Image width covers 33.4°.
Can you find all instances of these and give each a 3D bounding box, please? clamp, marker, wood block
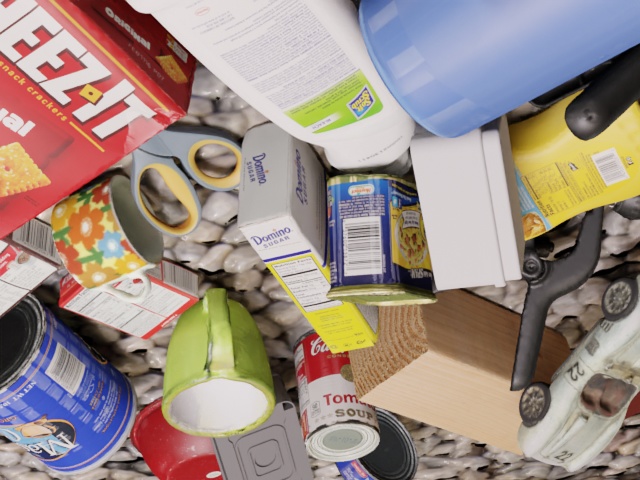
[{"bbox_3d":[0.221,-0.132,0.655,0.210,0.164,0.036,-33,102,16],"label":"clamp"},{"bbox_3d":[0.135,0.004,0.878,0.121,0.020,0.020,2,139,-12],"label":"marker"},{"bbox_3d":[0.132,0.112,0.952,0.205,0.090,0.091,23,131,-33],"label":"wood block"},{"bbox_3d":[0.169,0.033,0.845,0.171,0.120,0.039,-40,179,7],"label":"clamp"}]

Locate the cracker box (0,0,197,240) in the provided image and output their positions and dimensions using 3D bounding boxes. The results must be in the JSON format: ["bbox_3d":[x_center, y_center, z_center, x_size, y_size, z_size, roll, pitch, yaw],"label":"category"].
[{"bbox_3d":[-0.209,-0.091,0.650,0.214,0.072,0.164,-29,127,24],"label":"cracker box"}]

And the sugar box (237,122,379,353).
[{"bbox_3d":[-0.005,0.001,0.792,0.048,0.093,0.176,-15,139,19],"label":"sugar box"}]

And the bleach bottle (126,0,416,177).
[{"bbox_3d":[-0.014,-0.112,0.683,0.103,0.068,0.250,-24,140,18],"label":"bleach bottle"}]

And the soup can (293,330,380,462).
[{"bbox_3d":[0.014,0.137,0.951,0.068,0.102,0.068,-5,140,-4],"label":"soup can"}]

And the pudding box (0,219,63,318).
[{"bbox_3d":[-0.263,0.008,0.799,0.090,0.039,0.113,-35,132,29],"label":"pudding box"}]

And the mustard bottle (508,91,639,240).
[{"bbox_3d":[0.152,-0.045,0.792,0.192,0.058,0.096,-25,131,19],"label":"mustard bottle"}]

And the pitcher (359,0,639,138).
[{"bbox_3d":[0.138,-0.162,0.598,0.243,0.145,0.149,-31,113,29],"label":"pitcher"}]

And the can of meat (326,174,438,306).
[{"bbox_3d":[0.044,0.002,0.759,0.058,0.084,0.102,-5,171,24],"label":"can of meat"}]

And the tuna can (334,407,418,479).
[{"bbox_3d":[0.054,0.211,1.059,0.086,0.086,0.034,20,134,-30],"label":"tuna can"}]

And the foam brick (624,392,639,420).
[{"bbox_3d":[0.303,0.131,1.034,0.052,0.051,0.078,28,129,-37],"label":"foam brick"}]

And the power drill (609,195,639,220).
[{"bbox_3d":[0.306,0.007,0.881,0.184,0.057,0.188,-2,140,-9],"label":"power drill"}]

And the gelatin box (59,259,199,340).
[{"bbox_3d":[-0.154,0.040,0.862,0.089,0.030,0.073,28,129,-34],"label":"gelatin box"}]

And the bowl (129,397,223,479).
[{"bbox_3d":[-0.106,0.209,1.053,0.162,0.055,0.162,-5,140,-5],"label":"bowl"}]

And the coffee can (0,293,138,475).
[{"bbox_3d":[-0.232,0.120,0.887,0.103,0.103,0.140,-20,139,14],"label":"coffee can"}]

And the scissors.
[{"bbox_3d":[-0.112,-0.086,0.728,0.096,0.016,0.201,-24,129,-6],"label":"scissors"}]
